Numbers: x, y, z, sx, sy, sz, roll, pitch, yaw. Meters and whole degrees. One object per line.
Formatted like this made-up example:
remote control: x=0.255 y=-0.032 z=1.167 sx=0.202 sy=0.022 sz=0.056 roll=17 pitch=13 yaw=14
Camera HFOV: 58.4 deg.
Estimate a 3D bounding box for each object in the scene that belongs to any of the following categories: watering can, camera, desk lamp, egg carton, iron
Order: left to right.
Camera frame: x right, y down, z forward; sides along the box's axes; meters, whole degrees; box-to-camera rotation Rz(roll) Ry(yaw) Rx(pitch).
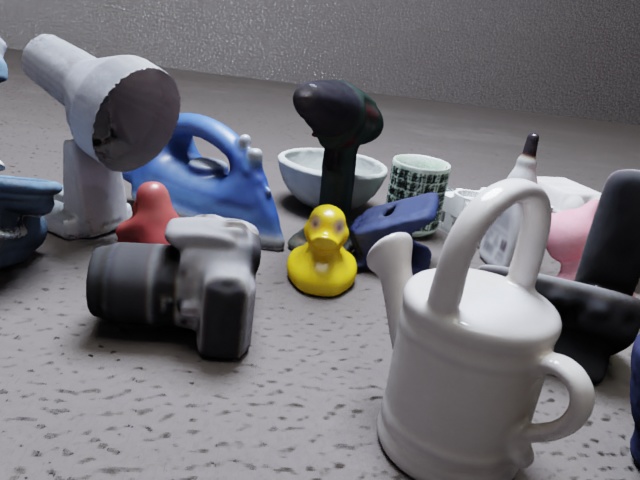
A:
desk lamp: x=-0.265 y=-0.114 z=0.648 sx=0.202 sy=0.213 sz=0.118 roll=18 pitch=23 yaw=25
camera: x=-0.122 y=0.024 z=0.500 sx=0.137 sy=0.101 sz=0.143 roll=4 pitch=21 yaw=-9
iron: x=-0.138 y=-0.092 z=0.736 sx=0.257 sy=0.141 sz=0.119 roll=21 pitch=25 yaw=31
watering can: x=0.094 y=0.051 z=0.373 sx=0.172 sy=0.194 sz=0.101 roll=19 pitch=24 yaw=28
egg carton: x=0.389 y=-0.056 z=0.928 sx=0.107 sy=0.069 sz=0.150 roll=-1 pitch=22 yaw=-20

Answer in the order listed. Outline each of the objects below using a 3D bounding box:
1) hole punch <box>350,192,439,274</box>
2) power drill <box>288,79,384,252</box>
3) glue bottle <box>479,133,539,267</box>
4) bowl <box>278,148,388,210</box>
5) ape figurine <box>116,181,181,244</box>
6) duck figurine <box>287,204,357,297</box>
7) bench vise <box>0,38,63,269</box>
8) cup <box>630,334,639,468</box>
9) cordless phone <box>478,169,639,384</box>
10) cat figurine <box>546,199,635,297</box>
hole punch: x=0.089 y=-0.015 z=0.686 sx=0.101 sy=0.091 sz=0.109 roll=11 pitch=21 yaw=10
power drill: x=0.017 y=-0.089 z=0.690 sx=0.075 sy=0.208 sz=0.230 roll=14 pitch=22 yaw=16
glue bottle: x=0.242 y=-0.045 z=0.703 sx=0.037 sy=0.173 sz=0.078 roll=3 pitch=22 yaw=-12
bowl: x=0.015 y=-0.086 z=0.867 sx=0.167 sy=0.075 sz=0.167 roll=7 pitch=21 yaw=-2
ape figurine: x=-0.173 y=-0.017 z=0.601 sx=0.078 sy=0.092 sz=0.076 roll=0 pitch=22 yaw=-18
duck figurine: x=0.006 y=0.002 z=0.621 sx=0.077 sy=0.086 sz=0.104 roll=8 pitch=21 yaw=2
bench vise: x=-0.287 y=-0.056 z=0.482 sx=0.122 sy=0.220 sz=0.207 roll=0 pitch=22 yaw=-20
cup: x=0.253 y=0.115 z=0.403 sx=0.091 sy=0.095 sz=0.118 roll=9 pitch=21 yaw=5
cordless phone: x=0.220 y=0.018 z=0.514 sx=0.147 sy=0.185 sz=0.094 roll=12 pitch=22 yaw=12
cat figurine: x=0.301 y=0.015 z=0.646 sx=0.067 sy=0.118 sz=0.127 roll=-7 pitch=26 yaw=-34
